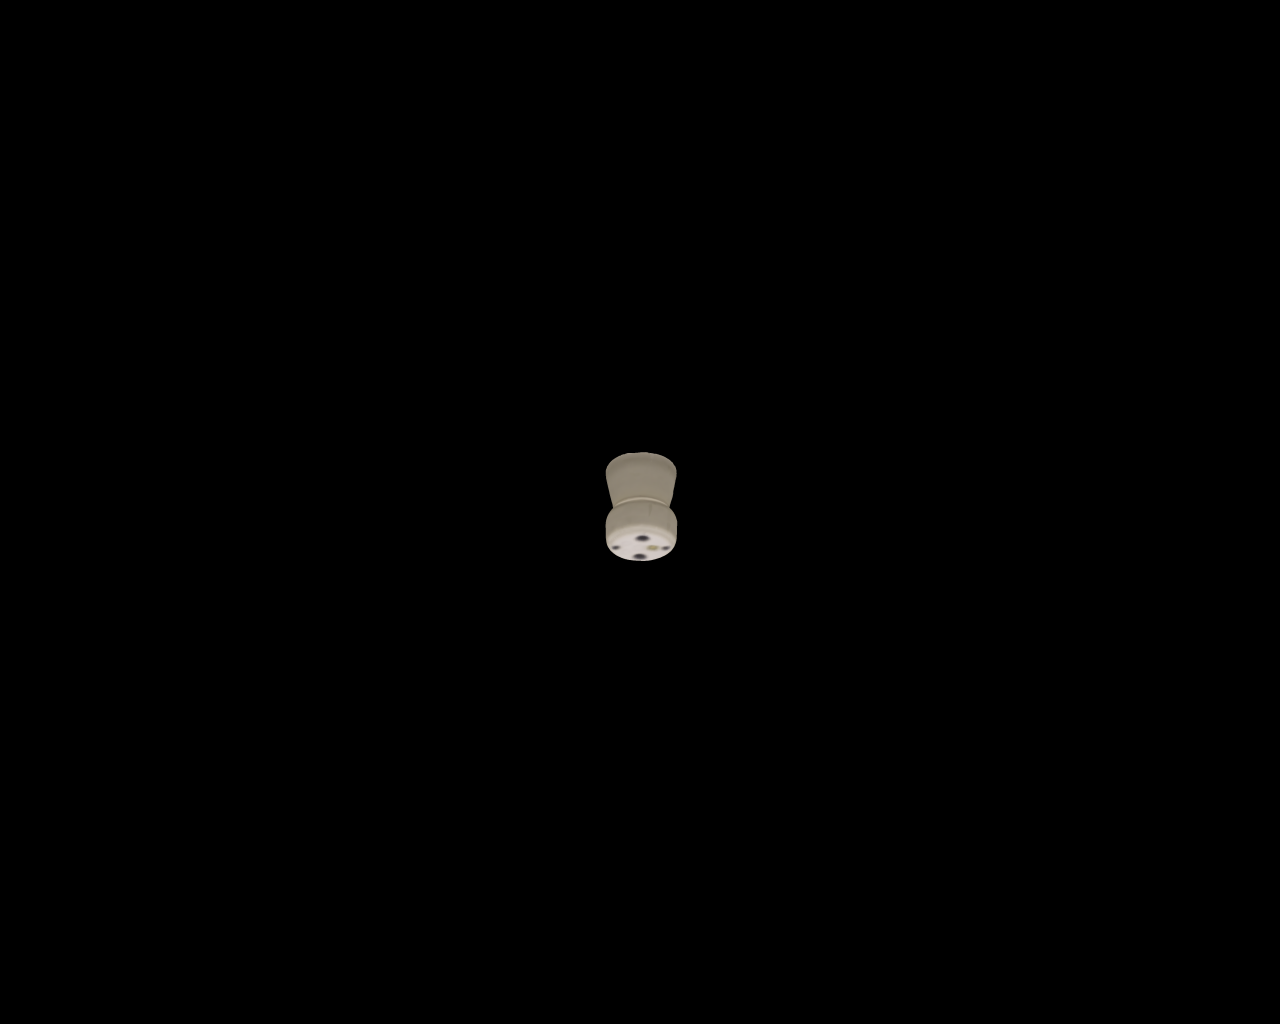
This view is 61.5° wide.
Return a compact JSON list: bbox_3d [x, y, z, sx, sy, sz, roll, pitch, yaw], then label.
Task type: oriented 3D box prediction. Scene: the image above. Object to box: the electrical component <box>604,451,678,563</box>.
[{"bbox_3d":[0.001,-0.003,0.650,0.045,0.055,0.044,0,-31,0],"label":"electrical component"}]
